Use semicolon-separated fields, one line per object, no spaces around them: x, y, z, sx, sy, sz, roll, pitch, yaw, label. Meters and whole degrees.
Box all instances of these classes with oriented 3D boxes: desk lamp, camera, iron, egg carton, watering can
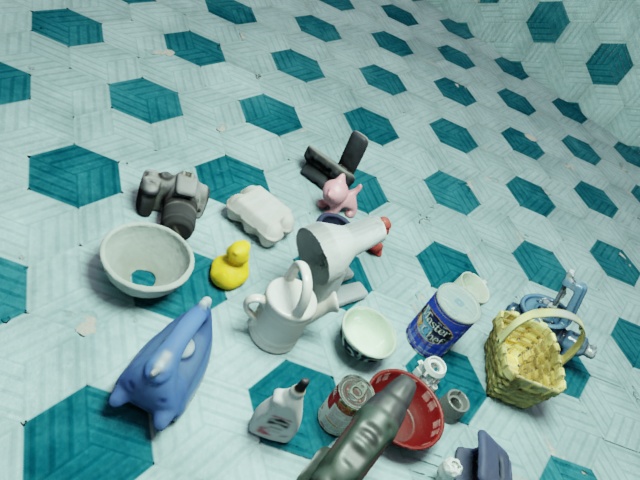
0.036;0.041;1.165;0.204;0.213;0.117;-14;56;-39;desk lamp
-0.301;-0.074;1.174;0.143;0.100;0.136;12;43;-19;camera
-0.228;0.169;0.937;0.118;0.141;0.258;28;41;-2;iron
-0.131;-0.055;1.277;0.150;0.069;0.107;38;41;9;egg carton
-0.050;0.115;1.055;0.173;0.194;0.100;-12;55;-38;watering can

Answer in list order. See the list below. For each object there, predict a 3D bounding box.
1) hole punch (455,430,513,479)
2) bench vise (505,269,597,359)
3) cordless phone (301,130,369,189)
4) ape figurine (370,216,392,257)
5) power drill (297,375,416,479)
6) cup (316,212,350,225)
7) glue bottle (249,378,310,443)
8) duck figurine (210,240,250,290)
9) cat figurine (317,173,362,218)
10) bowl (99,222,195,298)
0.307;0.414;1.036;0.101;0.091;0.108;24;41;-6;hole punch
0.568;0.174;1.333;0.207;0.219;0.122;30;40;1;bench vise
0.043;-0.222;1.458;0.147;0.185;0.094;34;41;6;cordless phone
0.140;-0.018;1.378;0.076;0.092;0.078;36;41;8;ape figurine
0.049;0.326;0.886;0.075;0.208;0.230;39;41;11;power drill
0.012;0.005;1.279;0.091;0.095;0.118;44;43;17;cup
-0.054;0.266;0.914;0.078;0.173;0.037;18;42;-13;glue bottle
-0.171;0.042;1.142;0.077;0.086;0.105;30;40;1;duck figurine
0.050;-0.112;1.403;0.128;0.117;0.067;-10;54;-36;cat figurine
-0.322;0.049;1.056;0.168;0.074;0.167;16;42;-15;bowl
